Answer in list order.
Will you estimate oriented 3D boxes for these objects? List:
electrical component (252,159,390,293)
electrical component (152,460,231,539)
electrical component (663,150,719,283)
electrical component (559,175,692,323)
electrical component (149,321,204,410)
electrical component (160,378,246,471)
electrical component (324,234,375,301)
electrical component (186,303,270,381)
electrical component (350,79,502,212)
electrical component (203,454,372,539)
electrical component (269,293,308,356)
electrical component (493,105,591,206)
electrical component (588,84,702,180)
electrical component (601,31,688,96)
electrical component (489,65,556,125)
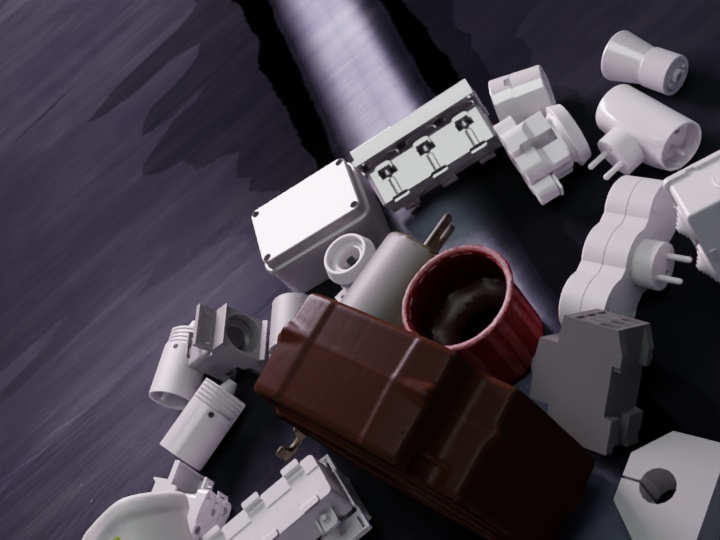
[{"bbox_3d":[-0.038,-0.041,1.001,0.113,0.057,0.078,-31,46,13],"label":"electrical component"},{"bbox_3d":[-0.147,0.207,0.909,0.064,0.042,0.081,1,61,33],"label":"electrical component"},{"bbox_3d":[0.275,-0.041,0.756,0.100,0.099,0.048,-28,34,15],"label":"electrical component"},{"bbox_3d":[0.211,-0.006,0.807,0.074,0.052,0.138,14,68,40],"label":"electrical component"},{"bbox_3d":[-0.165,0.085,1.007,0.043,0.043,0.081,-5,57,32],"label":"electrical component"},{"bbox_3d":[-0.136,0.132,0.954,0.043,0.043,0.081,24,74,43],"label":"electrical component"},{"bbox_3d":[0.000,0.000,0.946,0.066,0.055,0.048,-44,45,0],"label":"electrical component"},{"bbox_3d":[-0.121,0.068,0.973,0.064,0.081,0.042,-34,41,41],"label":"electrical component"},{"bbox_3d":[0.063,-0.108,0.971,0.121,0.079,0.063,-32,75,12],"label":"electrical component"},{"bbox_3d":[-0.061,0.204,0.836,0.121,0.063,0.078,-40,45,3],"label":"electrical component"},{"bbox_3d":[-0.058,0.065,0.948,0.043,0.043,0.081,-17,51,24],"label":"electrical component"},{"bbox_3d":[0.158,-0.103,0.908,0.057,0.058,0.078,-32,72,6],"label":"electrical component"},{"bbox_3d":[0.221,-0.104,0.874,0.079,0.043,0.077,-42,46,-4],"label":"electrical component"},{"bbox_3d":[0.244,-0.173,0.914,0.065,0.044,0.044,32,80,39],"label":"electrical component"},{"bbox_3d":[0.146,-0.150,0.956,0.047,0.055,0.055,-19,50,18],"label":"electrical component"}]
